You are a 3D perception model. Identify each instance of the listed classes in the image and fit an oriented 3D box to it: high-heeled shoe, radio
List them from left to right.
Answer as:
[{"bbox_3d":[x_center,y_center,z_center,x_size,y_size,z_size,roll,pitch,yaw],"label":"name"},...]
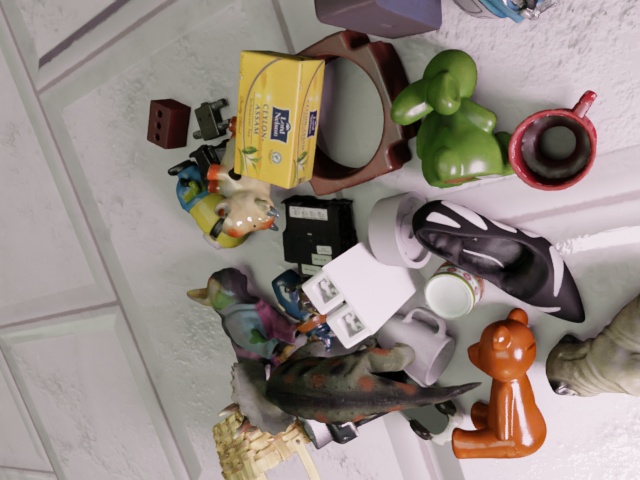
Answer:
[{"bbox_3d":[0.071,-0.309,0.611,0.073,0.229,0.131,-1,103,28],"label":"radio"},{"bbox_3d":[0.230,0.034,0.684,0.249,0.145,0.086,42,125,15],"label":"high-heeled shoe"}]

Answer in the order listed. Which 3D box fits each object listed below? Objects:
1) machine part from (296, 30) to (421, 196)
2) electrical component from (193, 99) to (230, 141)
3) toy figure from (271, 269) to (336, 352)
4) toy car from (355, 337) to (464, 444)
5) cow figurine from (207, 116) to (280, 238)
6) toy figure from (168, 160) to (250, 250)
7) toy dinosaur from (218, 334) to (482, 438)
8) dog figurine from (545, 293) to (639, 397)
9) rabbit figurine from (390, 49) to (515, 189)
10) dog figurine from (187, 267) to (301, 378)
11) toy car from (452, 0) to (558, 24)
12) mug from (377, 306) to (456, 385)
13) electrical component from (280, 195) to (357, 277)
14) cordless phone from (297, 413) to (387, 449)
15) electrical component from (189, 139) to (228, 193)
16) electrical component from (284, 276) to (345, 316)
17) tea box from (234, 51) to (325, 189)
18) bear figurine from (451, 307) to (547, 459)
[{"bbox_3d":[0.031,-0.178,0.772,0.201,0.087,0.201,-17,99,36],"label":"machine part"},{"bbox_3d":[-0.193,-0.209,0.941,0.094,0.021,0.063,-12,100,36],"label":"electrical component"},{"bbox_3d":[-0.024,0.123,0.933,0.064,0.058,0.154,-30,95,44],"label":"toy figure"},{"bbox_3d":[0.137,0.242,0.867,0.202,0.056,0.073,40,100,15],"label":"toy car"},{"bbox_3d":[-0.110,-0.090,0.846,0.127,0.195,0.085,15,154,1],"label":"cow figurine"},{"bbox_3d":[-0.197,-0.063,0.961,0.089,0.082,0.180,-35,84,38],"label":"toy figure"},{"bbox_3d":[0.008,0.218,0.780,0.405,0.192,0.131,-17,91,44],"label":"toy dinosaur"},{"bbox_3d":[0.372,0.118,0.664,0.191,0.121,0.172,-2,72,50],"label":"dog figurine"},{"bbox_3d":[0.158,-0.156,0.676,0.121,0.159,0.170,-10,86,45],"label":"rabbit figurine"},{"bbox_3d":[-0.148,0.157,0.997,0.219,0.108,0.191,33,124,24],"label":"dog figurine"},{"bbox_3d":[0.196,-0.314,0.618,0.161,0.109,0.103,53,149,-8],"label":"toy car"},{"bbox_3d":[0.144,0.151,0.822,0.107,0.081,0.109,26,125,32],"label":"mug"},{"bbox_3d":[-0.002,-0.003,0.873,0.115,0.058,0.134,10,112,32],"label":"electrical component"},{"bbox_3d":[0.047,0.269,0.939,0.184,0.089,0.146,-34,86,25],"label":"cordless phone"},{"bbox_3d":[-0.163,-0.111,0.928,0.048,0.075,0.119,-26,95,36],"label":"electrical component"},{"bbox_3d":[0.002,0.089,0.883,0.078,0.102,0.045,17,114,53],"label":"electrical component"},{"bbox_3d":[-0.058,-0.166,0.738,0.098,0.068,0.169,17,115,26],"label":"tea box"},{"bbox_3d":[0.244,0.200,0.753,0.132,0.120,0.195,-11,99,38],"label":"bear figurine"}]
